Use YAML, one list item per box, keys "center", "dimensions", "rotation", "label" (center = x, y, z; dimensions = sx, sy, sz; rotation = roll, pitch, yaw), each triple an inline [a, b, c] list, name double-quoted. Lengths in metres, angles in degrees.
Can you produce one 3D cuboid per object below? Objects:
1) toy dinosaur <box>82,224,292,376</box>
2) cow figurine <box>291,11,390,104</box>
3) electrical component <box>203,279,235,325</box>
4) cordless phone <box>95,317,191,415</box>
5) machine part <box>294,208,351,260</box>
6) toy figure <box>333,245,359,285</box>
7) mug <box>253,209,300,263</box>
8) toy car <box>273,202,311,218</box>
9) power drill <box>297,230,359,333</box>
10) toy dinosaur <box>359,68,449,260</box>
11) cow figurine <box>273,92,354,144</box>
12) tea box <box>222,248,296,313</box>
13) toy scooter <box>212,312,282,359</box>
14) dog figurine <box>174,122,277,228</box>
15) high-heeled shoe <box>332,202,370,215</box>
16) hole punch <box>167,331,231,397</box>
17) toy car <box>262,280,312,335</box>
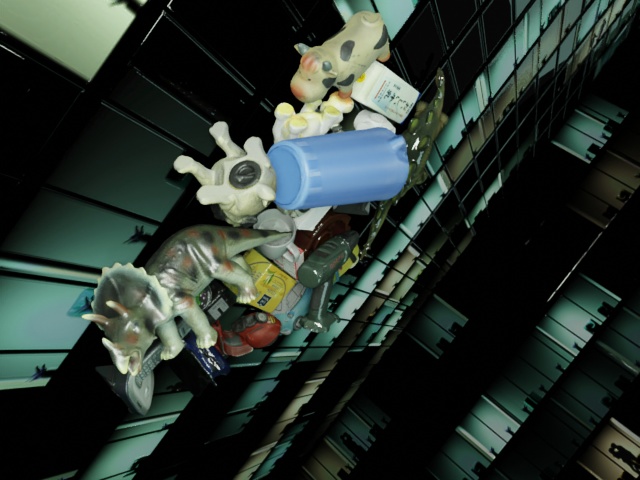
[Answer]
- center: [-0.208, 0.052, 0.867]
  dimensions: [0.405, 0.131, 0.192]
  rotation: [-54, 125, -38]
  label: "toy dinosaur"
- center: [0.032, -0.291, 0.861]
  dimensions: [0.195, 0.086, 0.127]
  rotation: [-44, 162, -12]
  label: "cow figurine"
- center: [-0.213, 0.130, 1.072]
  dimensions: [0.075, 0.048, 0.119]
  rotation: [-43, 154, -18]
  label: "electrical component"
- center: [-0.303, 0.220, 0.995]
  dimensions: [0.184, 0.089, 0.146]
  rotation: [-44, 156, -27]
  label: "cordless phone"
- center: [-0.003, -0.004, 1.260]
  dimensions: [0.179, 0.056, 0.179]
  rotation: [-41, 154, -25]
  label: "machine part"
- center: [0.030, 0.065, 1.394]
  dimensions: [0.180, 0.082, 0.089]
  rotation: [-38, 156, -25]
  label: "toy figure"
- center: [-0.082, 0.003, 1.066]
  dimensions: [0.081, 0.110, 0.107]
  rotation: [-49, 171, -20]
  label: "mug"
- center: [-0.009, -0.128, 1.037]
  dimensions: [0.201, 0.074, 0.056]
  rotation: [-49, 156, -6]
  label: "toy car"
- center: [0.023, 0.096, 1.227]
  dimensions: [0.232, 0.086, 0.207]
  rotation: [-28, 136, -58]
  label: "power drill"
- center: [0.196, -0.170, 1.268]
  dimensions: [0.198, 0.105, 0.470]
  rotation: [-39, 150, -62]
  label: "toy dinosaur"
- center: [-0.010, -0.199, 0.938]
  dimensions: [0.167, 0.068, 0.098]
  rotation: [-29, 154, -37]
  label: "cow figurine"
- center: [-0.126, 0.089, 1.149]
  dimensions: [0.098, 0.068, 0.169]
  rotation: [-52, 158, -2]
  label: "tea box"
- center: [-0.180, 0.202, 1.180]
  dimensions: [0.184, 0.075, 0.135]
  rotation: [-22, 144, -2]
  label: "toy scooter"
- center: [-0.112, -0.064, 0.828]
  dimensions: [0.121, 0.172, 0.190]
  rotation: [-37, 148, -7]
  label: "dog figurine"
- center: [0.079, -0.128, 1.137]
  dimensions: [0.249, 0.086, 0.145]
  rotation: [-167, -97, -81]
  label: "high-heeled shoe"
- center: [-0.237, 0.237, 1.087]
  dimensions: [0.092, 0.142, 0.115]
  rotation: [-29, 162, -39]
  label: "hole punch"
- center: [-0.075, 0.136, 1.277]
  dimensions: [0.161, 0.109, 0.102]
  rotation: [-52, 141, -23]
  label: "toy car"
